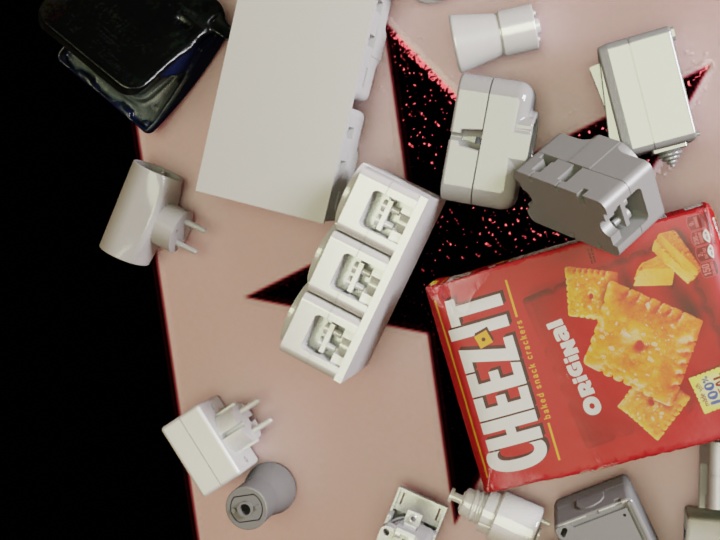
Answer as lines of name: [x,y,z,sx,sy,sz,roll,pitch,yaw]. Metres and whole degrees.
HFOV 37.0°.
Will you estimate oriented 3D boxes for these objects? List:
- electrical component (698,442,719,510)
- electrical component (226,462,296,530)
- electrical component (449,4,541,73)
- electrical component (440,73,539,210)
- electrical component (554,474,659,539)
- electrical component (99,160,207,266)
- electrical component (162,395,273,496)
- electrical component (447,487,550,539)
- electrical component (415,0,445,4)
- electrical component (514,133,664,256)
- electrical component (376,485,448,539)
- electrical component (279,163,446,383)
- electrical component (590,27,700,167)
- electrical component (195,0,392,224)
electrical component: [0.293,0.147,0.773,0.089,0.050,0.055,3,80,8]
electrical component: [-0.082,0.183,0.863,0.044,0.065,0.044,1,94,13]
electrical component: [0.103,-0.177,0.810,0.065,0.044,0.044,-11,91,9]
electrical component: [0.100,-0.095,0.808,0.059,0.054,0.095,11,96,12]
electrical component: [0.192,0.211,0.807,0.062,0.061,0.096,-25,96,14]
electrical component: [-0.163,-0.039,0.879,0.079,0.044,0.077,26,99,10]
electrical component: [-0.107,0.133,0.875,0.077,0.047,0.065,-34,86,13]
electrical component: [0.106,0.190,0.832,0.078,0.040,0.040,22,98,11]
electrical component: [0.049,-0.228,0.807,0.048,0.062,0.048,1,94,13]
electrical component: [0.163,-0.057,0.758,0.056,0.089,0.050,-40,128,-17]
electrical component: [0.033,0.216,0.839,0.042,0.064,0.081,22,98,12]
electrical component: [0.000,0.000,0.819,0.062,0.089,0.150,27,99,10]
electrical component: [0.205,-0.119,0.778,0.061,0.062,0.096,-14,90,14]
electrical component: [-0.049,-0.139,0.837,0.105,0.060,0.186,15,97,12]
